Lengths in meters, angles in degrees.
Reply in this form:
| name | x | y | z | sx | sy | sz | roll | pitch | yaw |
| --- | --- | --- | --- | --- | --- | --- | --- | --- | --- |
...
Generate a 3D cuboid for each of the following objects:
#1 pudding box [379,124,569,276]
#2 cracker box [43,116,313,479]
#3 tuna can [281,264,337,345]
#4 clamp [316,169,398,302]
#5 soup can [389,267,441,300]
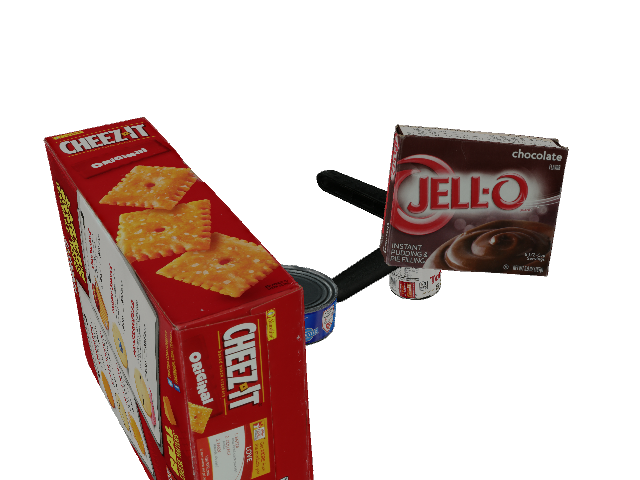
| name | x | y | z | sx | sy | sz | roll | pitch | yaw |
| --- | --- | --- | --- | --- | --- | --- | --- | --- | --- |
| pudding box | 0.101 | -0.027 | 0.711 | 0.113 | 0.090 | 0.039 | 3 | 20 | -5 |
| cracker box | -0.079 | 0.048 | 0.586 | 0.072 | 0.164 | 0.214 | -16 | 34 | -22 |
| tuna can | -0.030 | 0.052 | 0.857 | 0.086 | 0.034 | 0.086 | 3 | 23 | -1 |
| clamp | 0.094 | -0.004 | 1.043 | 0.210 | 0.164 | 0.036 | 2 | -40 | 5 |
| soup can | 0.116 | 0.015 | 1.328 | 0.068 | 0.102 | 0.068 | -4 | 34 | 2 |
